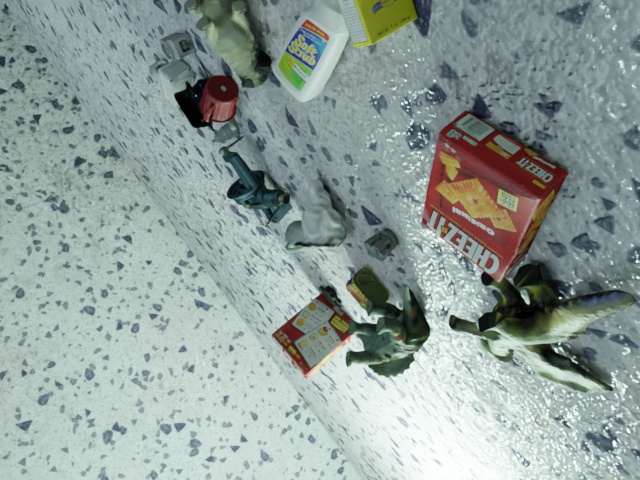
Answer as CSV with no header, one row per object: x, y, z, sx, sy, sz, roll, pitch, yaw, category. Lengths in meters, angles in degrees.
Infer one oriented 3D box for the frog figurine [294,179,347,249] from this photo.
0.004,-0.061,1.211,0.137,0.123,0.159,-173,86,-70,frog figurine

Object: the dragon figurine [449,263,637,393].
0.368,0.159,0.819,0.241,0.124,0.408,40,163,-14,dragon figurine
